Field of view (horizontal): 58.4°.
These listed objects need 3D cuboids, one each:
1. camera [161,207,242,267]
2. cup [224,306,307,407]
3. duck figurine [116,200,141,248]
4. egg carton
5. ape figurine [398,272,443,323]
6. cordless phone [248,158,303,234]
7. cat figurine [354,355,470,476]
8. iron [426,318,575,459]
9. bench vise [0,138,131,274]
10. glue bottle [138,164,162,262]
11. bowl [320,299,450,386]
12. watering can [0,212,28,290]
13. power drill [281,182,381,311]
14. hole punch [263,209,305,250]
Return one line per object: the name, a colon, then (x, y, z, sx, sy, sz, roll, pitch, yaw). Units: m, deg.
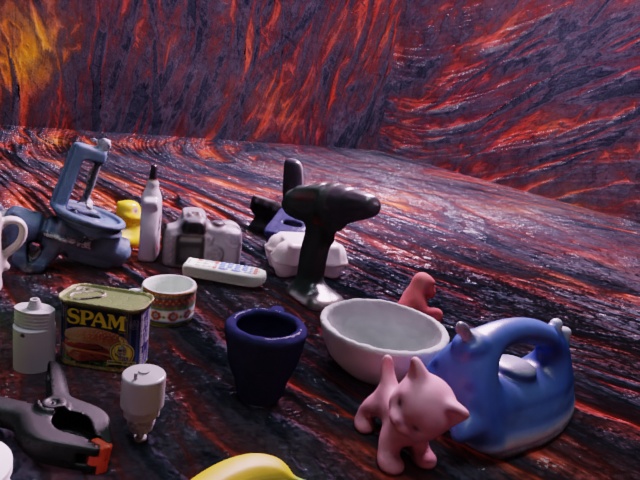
camera: (-0.225, -0.014, 1.081, 0.143, 0.101, 0.136, 3, 16, -18)
cup: (-0.063, 0.132, 0.654, 0.091, 0.095, 0.118, 9, 15, 4)
duck figurine: (-0.377, -0.035, 1.107, 0.104, 0.086, 0.077, 6, 16, -10)
egg carton: (-0.027, 0.029, 1.093, 0.151, 0.069, 0.107, 2, 17, -22)
ape figurine: (0.159, 0.096, 0.906, 0.076, 0.092, 0.077, 6, 16, -9)
cordless phone: (-0.090, -0.101, 1.307, 0.147, 0.185, 0.094, 21, 20, 38)
cat figurine: (0.090, 0.164, 0.575, 0.067, 0.118, 0.127, 2, 17, -21)
iron: (0.227, 0.148, 0.663, 0.259, 0.141, 0.118, -2, 19, -33)
bench vise: (-0.404, -0.055, 0.911, 0.208, 0.220, 0.121, -7, 21, -43)
glue bottle: (-0.306, -0.052, 1.039, 0.037, 0.173, 0.078, 4, 16, -14)
bowl: (0.078, 0.140, 0.739, 0.167, 0.075, 0.167, 8, 15, -2)
watering can: (-0.500, -0.020, 0.782, 0.100, 0.194, 0.173, 17, 18, 29)
power drill: (0.009, 0.003, 0.941, 0.076, 0.208, 0.228, -3, 19, -35)
hole punch: (-0.054, -0.016, 1.199, 0.108, 0.091, 0.101, 13, 16, 17)
